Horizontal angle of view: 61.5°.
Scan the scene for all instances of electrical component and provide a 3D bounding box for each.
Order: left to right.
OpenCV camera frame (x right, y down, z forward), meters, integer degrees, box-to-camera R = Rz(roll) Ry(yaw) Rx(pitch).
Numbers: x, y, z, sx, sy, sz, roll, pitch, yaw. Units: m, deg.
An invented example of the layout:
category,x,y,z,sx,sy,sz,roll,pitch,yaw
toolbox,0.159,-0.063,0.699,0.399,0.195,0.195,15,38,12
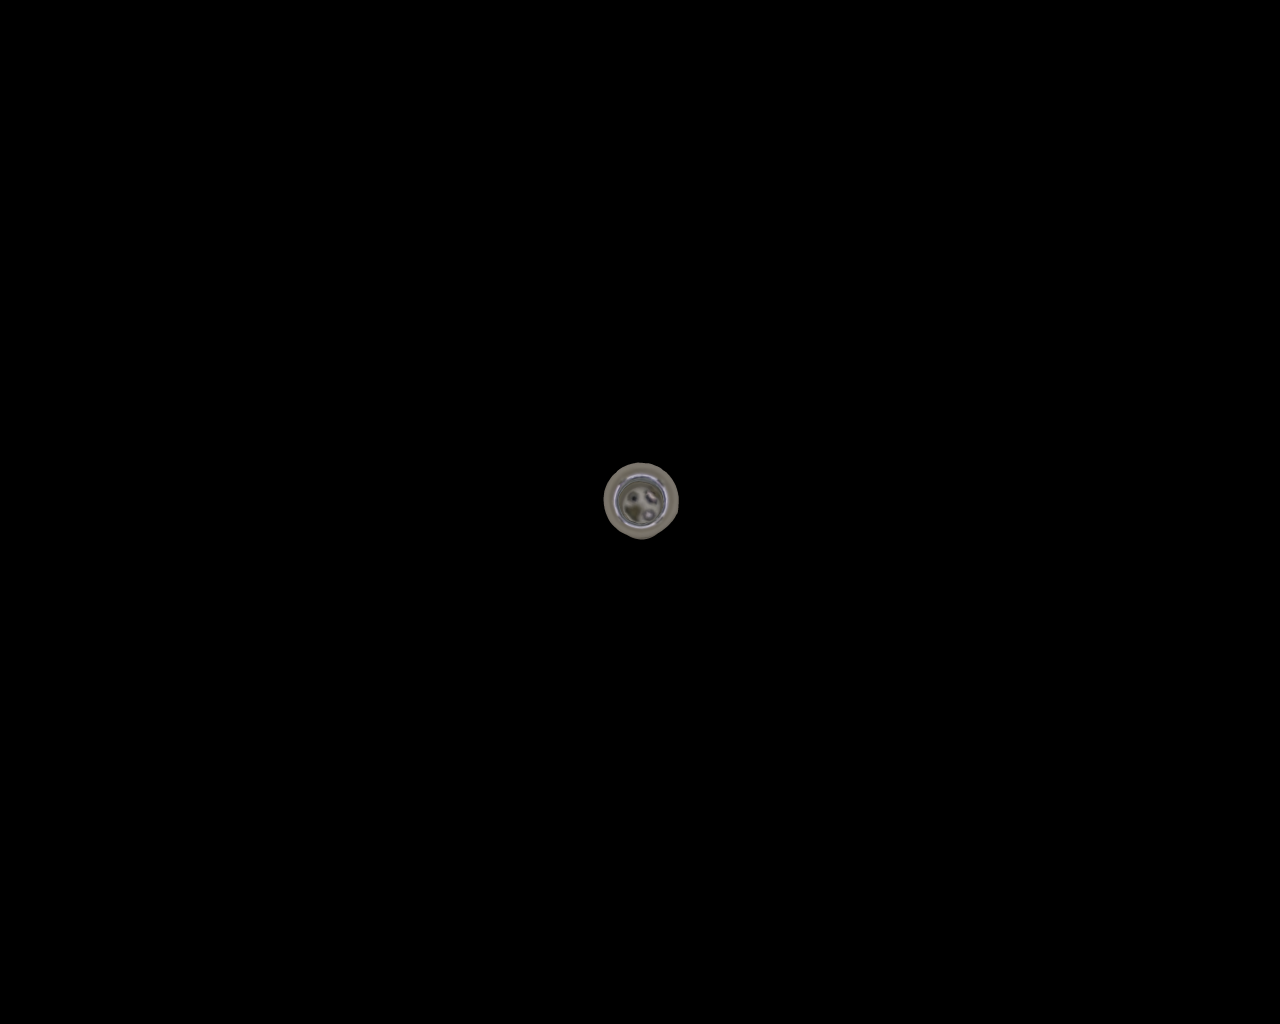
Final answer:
category,x,y,z,sx,sy,sz,roll,pitch,yaw
electrical component,0.001,-0.003,0.650,0.044,0.044,0.065,0,-9,0
